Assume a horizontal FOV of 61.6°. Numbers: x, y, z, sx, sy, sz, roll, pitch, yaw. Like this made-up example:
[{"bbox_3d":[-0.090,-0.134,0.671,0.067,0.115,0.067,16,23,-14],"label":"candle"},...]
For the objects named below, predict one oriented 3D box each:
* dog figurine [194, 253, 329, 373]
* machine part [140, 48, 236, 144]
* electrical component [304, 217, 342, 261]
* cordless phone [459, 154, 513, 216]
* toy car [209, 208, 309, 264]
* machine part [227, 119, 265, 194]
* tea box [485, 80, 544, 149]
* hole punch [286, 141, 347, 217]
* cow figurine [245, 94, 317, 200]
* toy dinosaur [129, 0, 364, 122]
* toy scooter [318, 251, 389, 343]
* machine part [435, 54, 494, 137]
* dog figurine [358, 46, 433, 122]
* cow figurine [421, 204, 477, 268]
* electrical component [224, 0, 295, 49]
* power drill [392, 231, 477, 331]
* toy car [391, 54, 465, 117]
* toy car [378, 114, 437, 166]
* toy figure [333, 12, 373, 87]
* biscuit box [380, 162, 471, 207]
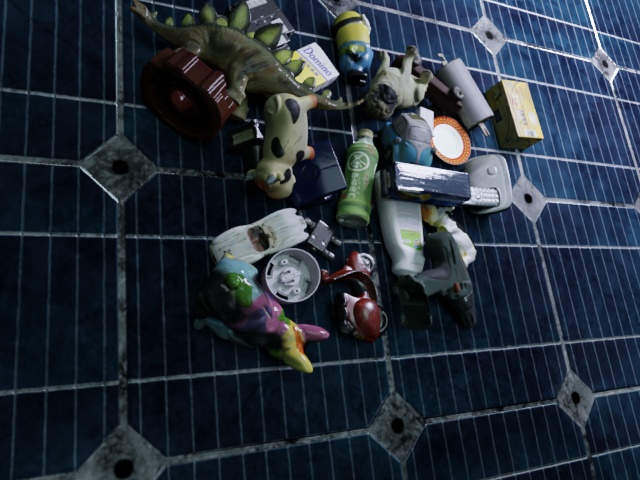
[{"bbox_3d":[-0.090,0.133,0.900,0.219,0.191,0.108,26,55,1],"label":"dog figurine"},{"bbox_3d":[-0.238,-0.257,0.965,0.179,0.179,0.056,38,57,-10],"label":"machine part"},{"bbox_3d":[-0.002,-0.003,1.076,0.094,0.021,0.063,36,61,-11],"label":"electrical component"},{"bbox_3d":[0.354,-0.133,1.266,0.184,0.089,0.146,3,72,-21],"label":"cordless phone"},{"bbox_3d":[-0.109,-0.002,1.002,0.202,0.056,0.073,-24,84,-30],"label":"toy car"},{"bbox_3d":[-0.133,-0.156,1.041,0.039,0.084,0.138,-16,88,-66],"label":"machine part"},{"bbox_3d":[0.513,-0.330,1.421,0.098,0.068,0.169,0,72,-28],"label":"tea box"},{"bbox_3d":[-0.017,-0.127,1.076,0.116,0.092,0.142,-18,84,-27],"label":"hole punch"},{"bbox_3d":[-0.072,-0.169,0.985,0.127,0.086,0.194,-17,118,-50],"label":"cow figurine"},{"bbox_3d":[-0.141,-0.340,1.046,0.471,0.105,0.198,29,80,-13],"label":"toy dinosaur"},{"bbox_3d":[0.057,0.107,1.027,0.135,0.075,0.184,6,67,-39],"label":"toy scooter"},{"bbox_3d":[0.363,-0.365,1.354,0.079,0.079,0.243,-26,84,-31],"label":"machine part"},{"bbox_3d":[0.166,-0.315,1.213,0.172,0.121,0.190,42,60,-36],"label":"dog figurine"},{"bbox_3d":[0.290,-0.019,1.200,0.098,0.068,0.167,-27,89,-37],"label":"cow figurine"},{"bbox_3d":[-0.125,-0.448,1.152,0.115,0.058,0.134,-33,90,-30],"label":"electrical component"},{"bbox_3d":[0.244,0.109,1.090,0.207,0.086,0.231,-23,102,-39],"label":"power drill"},{"bbox_3d":[0.260,-0.376,1.298,0.202,0.089,0.053,32,54,-14],"label":"toy car"},{"bbox_3d":[0.199,-0.224,1.184,0.109,0.102,0.162,12,38,-21],"label":"toy car"},{"bbox_3d":[0.076,-0.443,1.237,0.089,0.082,0.180,10,71,-24],"label":"toy figure"},{"bbox_3d":[0.224,-0.114,1.128,0.202,0.059,0.063,5,74,-27],"label":"biscuit box"}]
